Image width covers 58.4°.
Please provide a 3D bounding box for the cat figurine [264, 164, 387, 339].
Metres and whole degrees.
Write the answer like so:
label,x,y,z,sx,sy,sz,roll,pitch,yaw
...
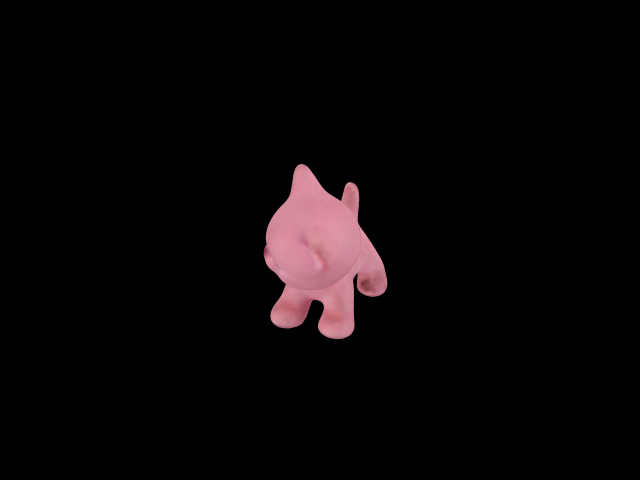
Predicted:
label,x,y,z,sx,sy,sz,roll,pitch,yaw
cat figurine,0.004,0.001,0.400,0.067,0.118,0.128,10,28,21
